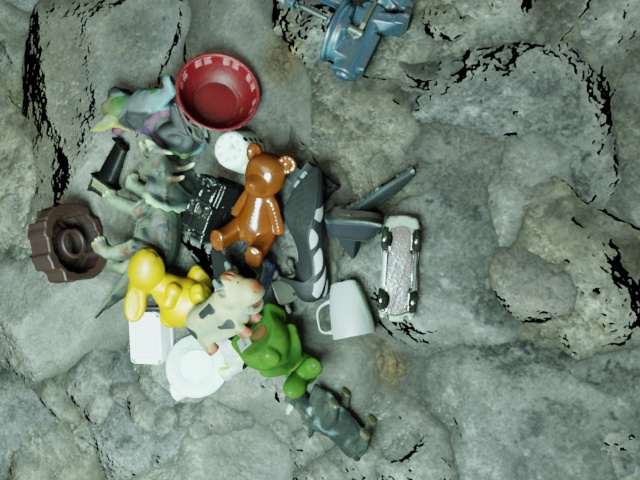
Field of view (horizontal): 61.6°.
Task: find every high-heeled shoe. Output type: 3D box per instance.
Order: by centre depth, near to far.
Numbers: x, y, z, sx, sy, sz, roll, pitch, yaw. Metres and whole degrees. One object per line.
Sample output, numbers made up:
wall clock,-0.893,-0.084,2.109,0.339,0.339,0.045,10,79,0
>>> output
high-heeled shoe,-0.002,-0.003,1.011,0.086,0.145,0.248,22,93,44

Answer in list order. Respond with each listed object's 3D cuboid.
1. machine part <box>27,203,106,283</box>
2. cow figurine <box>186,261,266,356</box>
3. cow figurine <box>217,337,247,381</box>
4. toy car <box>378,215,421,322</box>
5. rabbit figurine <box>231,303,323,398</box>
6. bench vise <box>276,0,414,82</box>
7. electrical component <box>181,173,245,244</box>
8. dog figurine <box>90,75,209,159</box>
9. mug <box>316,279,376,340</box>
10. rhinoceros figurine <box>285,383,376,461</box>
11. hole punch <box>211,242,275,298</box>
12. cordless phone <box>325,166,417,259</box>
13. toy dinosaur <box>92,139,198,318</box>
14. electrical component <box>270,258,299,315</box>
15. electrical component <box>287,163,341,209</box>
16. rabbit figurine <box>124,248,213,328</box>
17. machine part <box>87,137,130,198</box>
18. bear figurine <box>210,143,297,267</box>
machine part,-0.529,0.008,1.127,0.056,0.179,0.179,-8,91,18
cow figurine,-0.170,0.120,0.967,0.195,0.085,0.127,-31,111,34
cow figurine,-0.188,0.190,1.093,0.098,0.068,0.167,-33,82,17
toy car,0.148,0.054,1.003,0.074,0.056,0.201,3,96,9
rabbit figurine,-0.055,0.220,1.016,0.170,0.159,0.121,42,83,-33
bench vise,0.040,-0.415,0.969,0.241,0.129,0.223,27,102,5
electrical component,-0.212,-0.058,1.063,0.058,0.115,0.134,27,100,17
dog figurine,-0.354,-0.236,1.098,0.219,0.108,0.191,-17,92,20
mug,0.046,0.133,1.028,0.110,0.080,0.107,-13,78,21
rhinoceros figurine,0.019,0.347,1.052,0.190,0.073,0.112,36,113,8
hole punch,-0.152,0.071,1.061,0.142,0.092,0.115,38,137,36
cordless phone,0.102,-0.062,0.961,0.184,0.146,0.088,-37,97,13
toy dinosaur,-0.351,-0.008,1.109,0.192,0.131,0.404,16,104,14
electrical component,-0.071,0.097,1.073,0.078,0.045,0.102,-26,89,-13
electrical component,-0.028,-0.112,1.043,0.119,0.048,0.074,36,101,11
rabbit figurine,-0.314,0.088,1.063,0.162,0.122,0.173,-30,124,13
machine part,-0.454,-0.154,1.164,0.084,0.039,0.138,30,103,20
bear figurine,-0.119,-0.070,1.005,0.120,0.132,0.195,25,128,14
